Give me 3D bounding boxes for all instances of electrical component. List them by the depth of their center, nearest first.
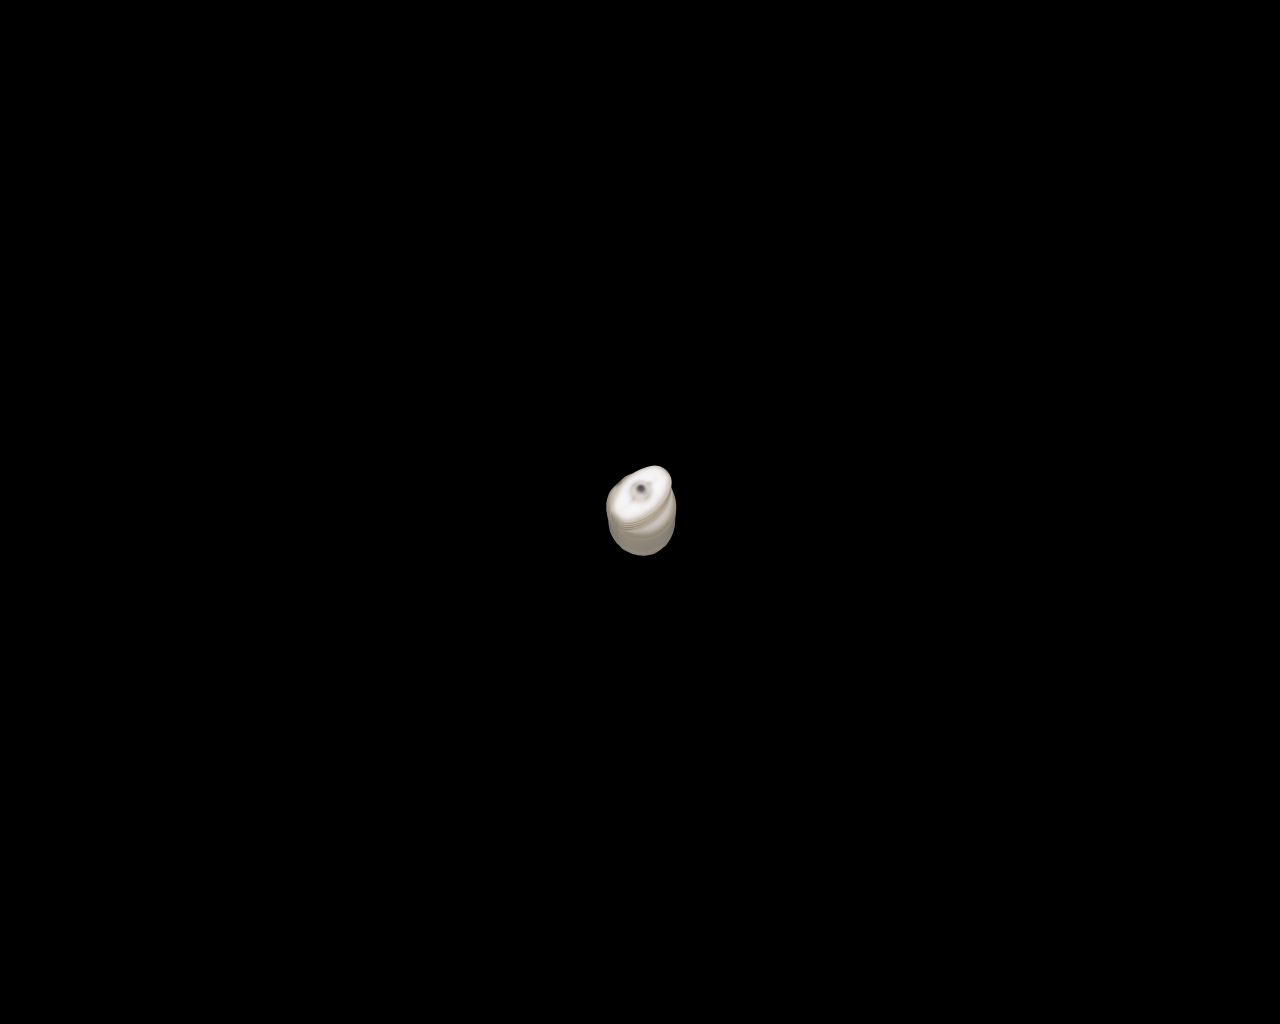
[{"bbox_3d":[0.001,-0.003,0.650,0.043,0.043,0.081,0,-16,0],"label":"electrical component"}]
